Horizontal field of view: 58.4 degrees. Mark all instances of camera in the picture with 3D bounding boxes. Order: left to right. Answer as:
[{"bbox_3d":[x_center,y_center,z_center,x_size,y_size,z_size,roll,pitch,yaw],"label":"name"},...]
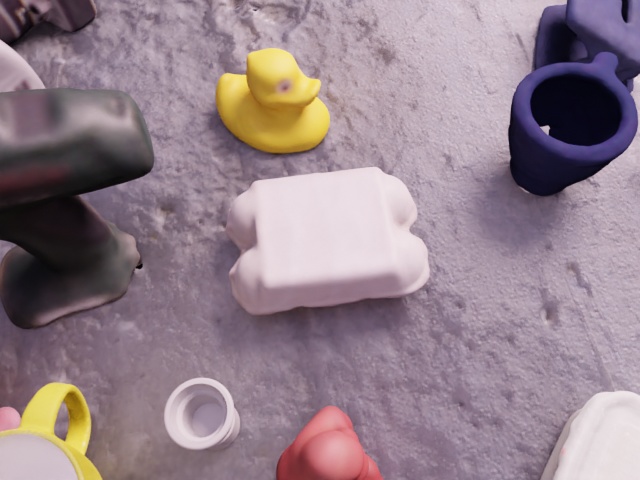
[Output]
[{"bbox_3d":[-0.315,-0.244,0.540,0.143,0.101,0.137,34,70,15],"label":"camera"}]

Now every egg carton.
[{"bbox_3d":[0.004,0.002,0.440,0.150,0.069,0.107,-8,65,-3],"label":"egg carton"}]

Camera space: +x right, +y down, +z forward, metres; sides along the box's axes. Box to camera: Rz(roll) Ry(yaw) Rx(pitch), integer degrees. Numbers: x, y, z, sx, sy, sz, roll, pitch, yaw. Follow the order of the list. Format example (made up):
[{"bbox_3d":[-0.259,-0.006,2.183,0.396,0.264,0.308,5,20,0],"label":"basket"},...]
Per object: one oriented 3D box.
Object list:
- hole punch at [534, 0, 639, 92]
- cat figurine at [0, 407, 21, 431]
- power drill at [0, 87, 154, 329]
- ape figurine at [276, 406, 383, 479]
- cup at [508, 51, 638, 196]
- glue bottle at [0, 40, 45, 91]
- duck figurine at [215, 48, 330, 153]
[{"bbox_3d":[0.259,-0.202,0.519,0.101,0.091,0.109,12,66,6],"label":"hole punch"},{"bbox_3d":[-0.260,0.111,0.367,0.128,0.118,0.067,-40,71,-16],"label":"cat figurine"},{"bbox_3d":[-0.212,-0.014,0.373,0.230,0.208,0.075,-20,66,-8],"label":"power drill"},{"bbox_3d":[0.008,0.144,0.363,0.076,0.092,0.078,0,65,1],"label":"ape figurine"},{"bbox_3d":[0.197,-0.089,0.466,0.091,0.095,0.118,31,69,14],"label":"cup"},{"bbox_3d":[-0.286,-0.149,0.456,0.037,0.173,0.078,35,71,16],"label":"glue bottle"},{"bbox_3d":[-0.043,-0.128,0.492,0.104,0.086,0.077,19,67,9],"label":"duck figurine"}]
